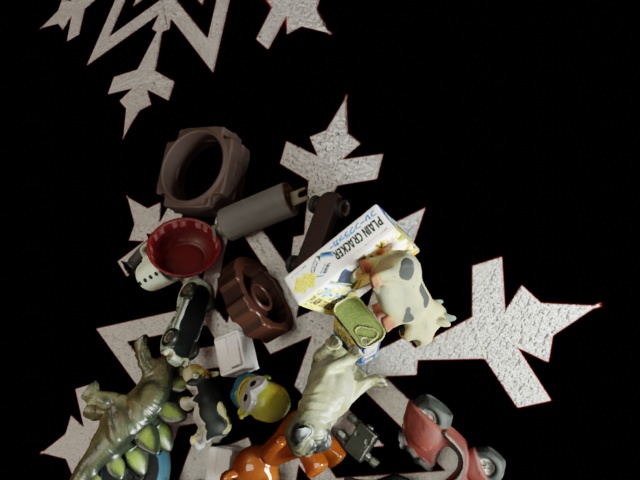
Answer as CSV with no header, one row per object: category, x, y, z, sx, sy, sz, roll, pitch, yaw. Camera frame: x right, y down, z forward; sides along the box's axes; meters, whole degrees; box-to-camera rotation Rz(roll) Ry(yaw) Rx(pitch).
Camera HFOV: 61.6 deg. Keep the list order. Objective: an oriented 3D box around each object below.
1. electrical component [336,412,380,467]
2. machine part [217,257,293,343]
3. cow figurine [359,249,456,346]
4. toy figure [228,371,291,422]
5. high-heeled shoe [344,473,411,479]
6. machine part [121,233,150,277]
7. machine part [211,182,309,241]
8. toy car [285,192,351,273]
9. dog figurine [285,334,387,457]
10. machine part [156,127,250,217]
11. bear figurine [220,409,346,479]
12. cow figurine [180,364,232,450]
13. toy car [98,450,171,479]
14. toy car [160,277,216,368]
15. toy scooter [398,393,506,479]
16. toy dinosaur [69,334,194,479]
electrical component,0.076,0.359,0.963,0.094,0.021,0.063,34,91,30
machine part,-0.127,0.116,1.053,0.056,0.179,0.179,-33,63,16
cow figurine,0.154,0.101,0.923,0.127,0.194,0.086,-22,28,-3
toy figure,-0.116,0.290,1.007,0.180,0.089,0.082,154,124,-66
high-heeled shoe,0.084,0.502,0.900,0.145,0.086,0.248,16,97,7
machine part,-0.413,0.034,1.290,0.139,0.039,0.084,-38,67,9
machine part,-0.134,-0.061,1.160,0.243,0.079,0.079,-20,67,20
toy car,-0.002,-0.003,1.092,0.089,0.053,0.202,10,75,33
dog figurine,-0.004,0.271,0.935,0.190,0.172,0.121,-42,95,-17
machine part,-0.274,-0.159,1.253,0.202,0.087,0.201,2,76,28
bear figurine,-0.073,0.402,0.969,0.196,0.120,0.132,-46,65,9
cow figurine,-0.224,0.310,1.052,0.098,0.068,0.167,-45,57,38
toy car,-0.384,0.489,1.095,0.162,0.102,0.109,-1,49,-8
toy car,-0.278,0.170,1.129,0.056,0.073,0.202,-18,43,33
toy scooter,0.195,0.353,0.879,0.184,0.075,0.135,40,98,26
toy dinosaur,-0.381,0.357,1.076,0.199,0.105,0.471,31,62,12
